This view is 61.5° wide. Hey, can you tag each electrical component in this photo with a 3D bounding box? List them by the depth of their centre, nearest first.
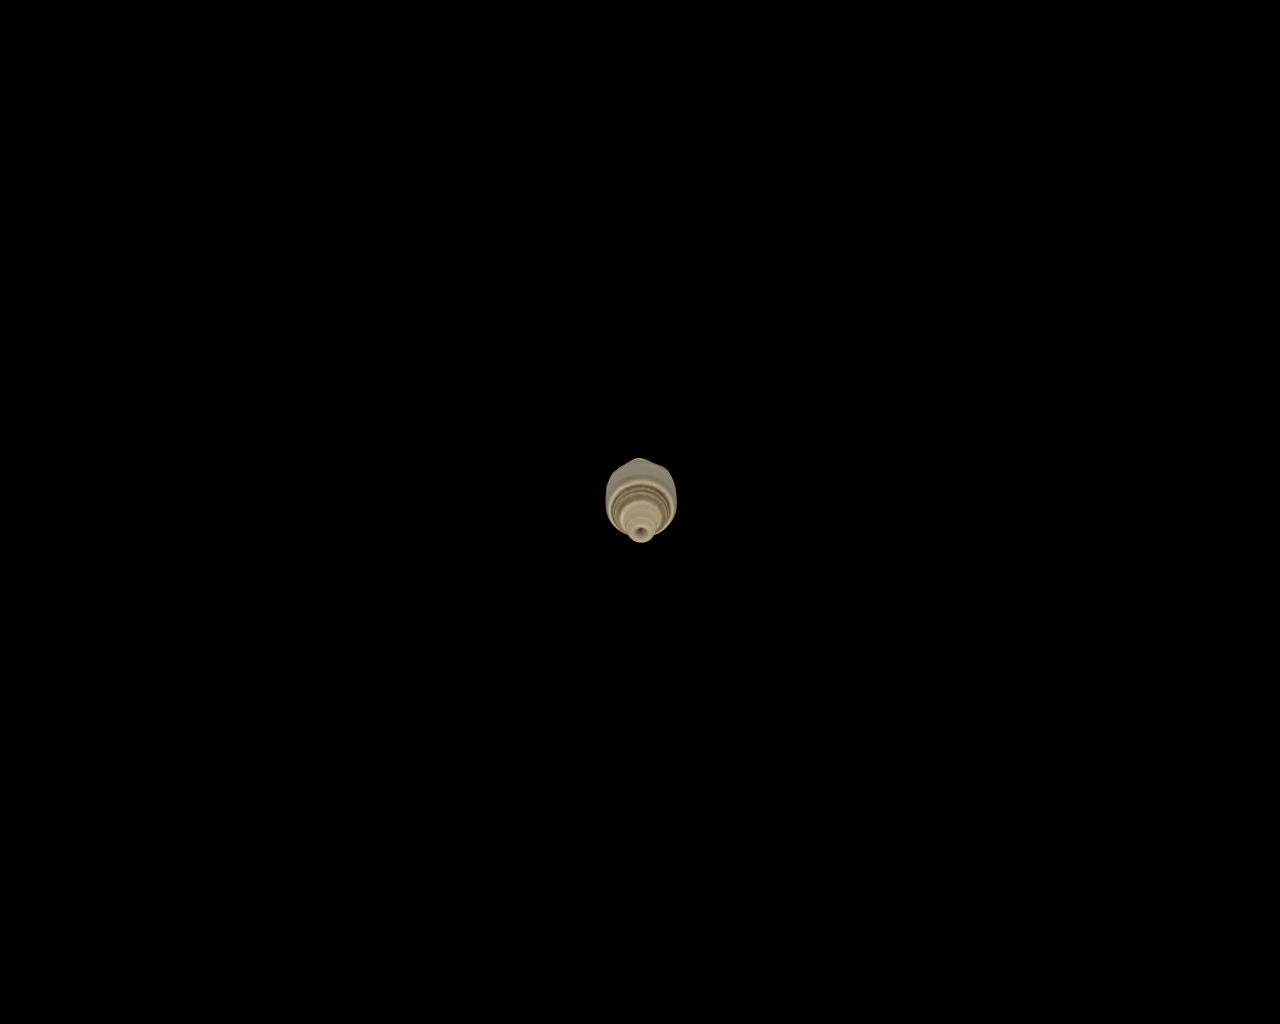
[{"bbox_3d":[0.001,-0.003,0.650,0.043,0.043,0.062,0,30,0],"label":"electrical component"}]
